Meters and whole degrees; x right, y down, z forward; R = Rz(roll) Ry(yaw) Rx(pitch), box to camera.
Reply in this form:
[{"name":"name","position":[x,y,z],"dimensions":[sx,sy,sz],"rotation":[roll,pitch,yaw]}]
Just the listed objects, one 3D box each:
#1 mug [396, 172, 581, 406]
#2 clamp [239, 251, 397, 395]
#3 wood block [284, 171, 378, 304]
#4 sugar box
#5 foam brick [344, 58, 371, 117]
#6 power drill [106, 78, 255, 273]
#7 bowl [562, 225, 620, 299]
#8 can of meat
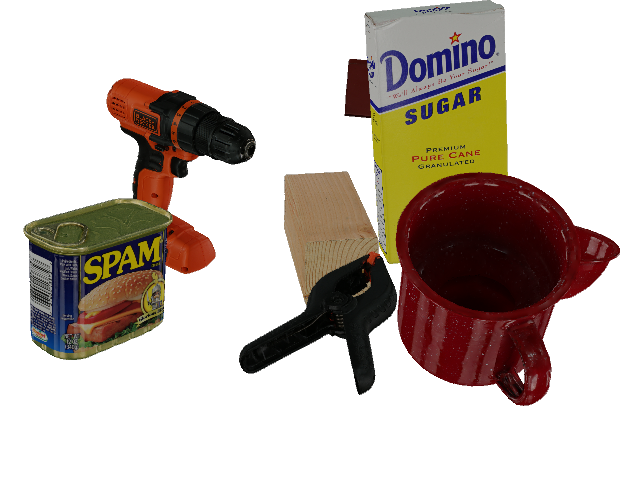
[{"name":"mug","position":[0.088,0.034,0.561],"dimensions":[0.093,0.117,0.081],"rotation":[-18,-34,-13]},{"name":"clamp","position":[0.024,0.070,0.912],"dimensions":[0.120,0.039,0.171],"rotation":[18,45,30]},{"name":"wood block","position":[0.010,-0.007,1.381],"dimensions":[0.090,0.090,0.206],"rotation":[-3,27,-9]},{"name":"sugar box","position":[0.084,-0.076,0.757],"dimensions":[0.093,0.176,0.048],"rotation":[-7,22,-5]},{"name":"foam brick","position":[0.063,-0.142,1.013],"dimensions":[0.078,0.051,0.053],"rotation":[5,14,3]},{"name":"power drill","position":[-0.145,-0.063,1.111],"dimensions":[0.185,0.188,0.057],"rotation":[26,35,30]},{"name":"bowl","position":[0.227,0.021,1.118],"dimensions":[0.162,0.055,0.162],"rotation":[5,17,-2]},{"name":"can of meat","position":[-0.152,0.026,0.738],"dimensions":[0.058,0.084,0.101],"rotation":[21,27,34]}]
